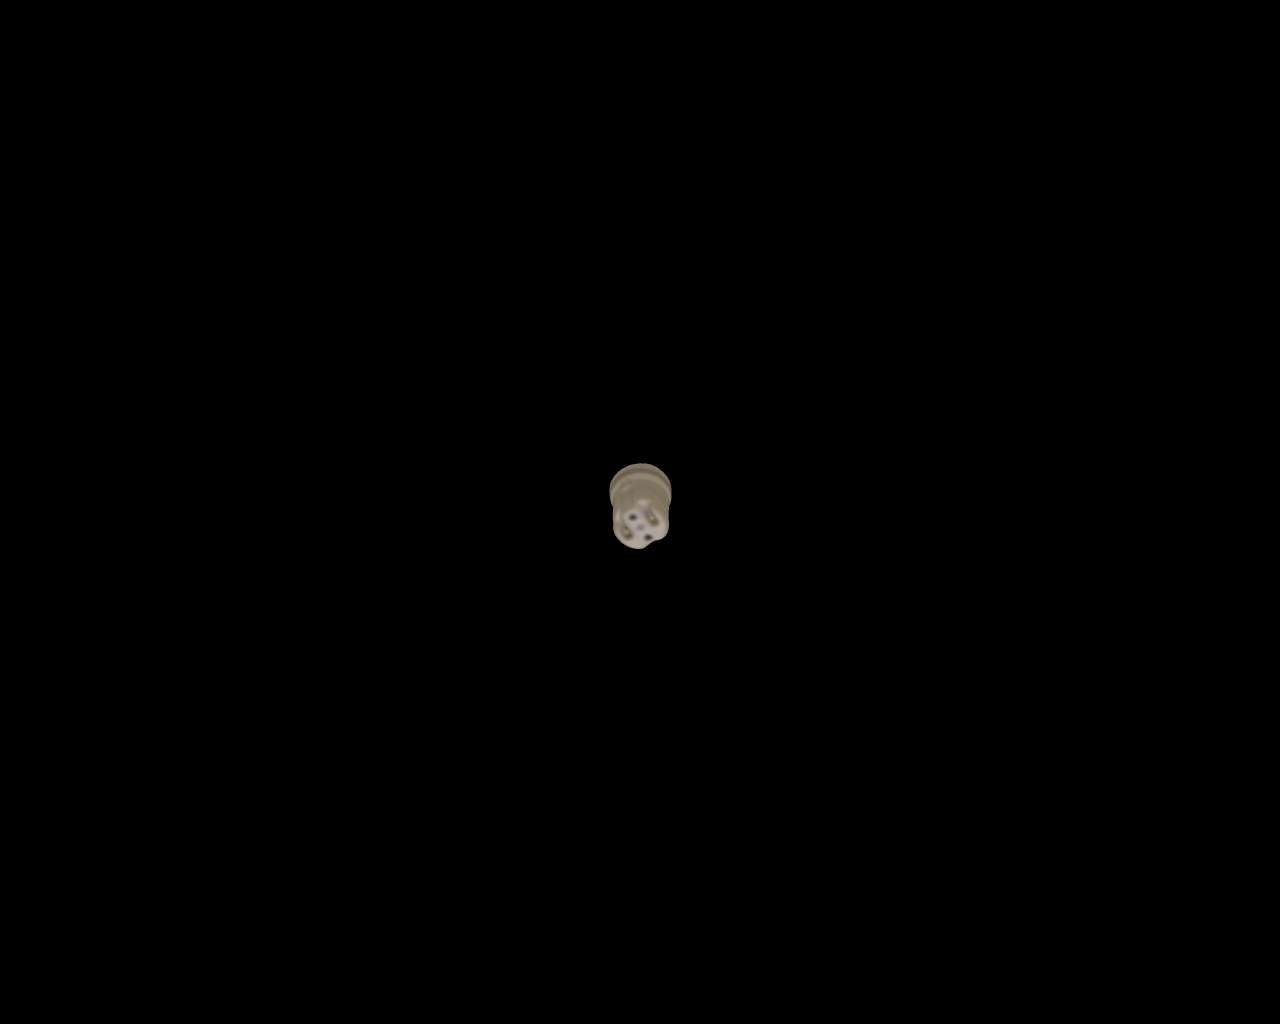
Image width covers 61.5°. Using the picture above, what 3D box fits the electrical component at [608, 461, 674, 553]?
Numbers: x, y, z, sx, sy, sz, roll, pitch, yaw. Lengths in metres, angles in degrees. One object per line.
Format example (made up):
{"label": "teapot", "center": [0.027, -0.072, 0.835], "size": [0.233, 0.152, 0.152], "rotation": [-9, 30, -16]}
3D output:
{"label": "electrical component", "center": [0.001, -0.003, 0.650], "size": [0.040, 0.040, 0.046], "rotation": [0, 34, 0]}
